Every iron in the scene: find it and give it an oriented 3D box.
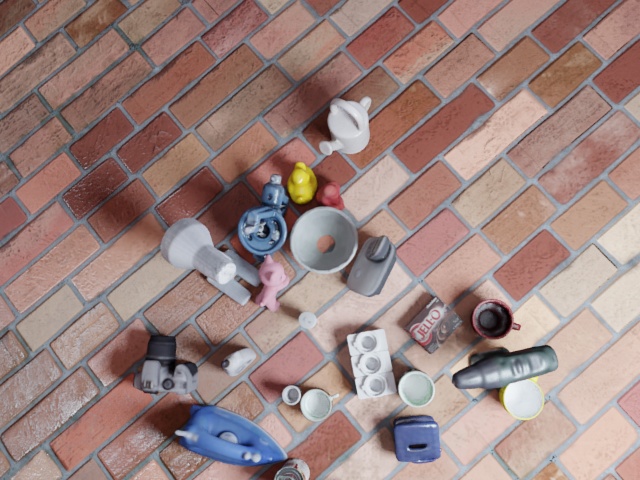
[{"bbox_3d":[-0.206,0.471,1.320,0.258,0.141,0.119,16,82,9],"label":"iron"}]

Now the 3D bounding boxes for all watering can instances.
[{"bbox_3d":[0.066,-0.280,1.396,0.100,0.194,0.173,15,82,9],"label":"watering can"}]

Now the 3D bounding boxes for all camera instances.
[{"bbox_3d":[-0.375,0.302,1.388,0.143,0.101,0.137,2,80,7],"label":"camera"}]

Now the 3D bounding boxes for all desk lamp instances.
[{"bbox_3d":[-0.253,0.051,1.361,0.203,0.213,0.118,33,85,11],"label":"desk lamp"}]

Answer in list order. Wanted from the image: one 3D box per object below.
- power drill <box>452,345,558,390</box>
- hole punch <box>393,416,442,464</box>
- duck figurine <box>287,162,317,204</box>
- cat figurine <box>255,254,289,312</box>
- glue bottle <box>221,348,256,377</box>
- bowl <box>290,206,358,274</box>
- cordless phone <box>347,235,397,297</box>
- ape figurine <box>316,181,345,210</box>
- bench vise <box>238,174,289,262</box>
[{"bbox_3d":[0.391,0.282,1.256,0.229,0.208,0.075,-15,79,3],"label":"power drill"},{"bbox_3d":[0.222,0.458,1.303,0.108,0.091,0.101,-7,79,5],"label":"hole punch"},{"bbox_3d":[-0.049,-0.146,1.439,0.077,0.086,0.104,0,80,6],"label":"duck figurine"},{"bbox_3d":[-0.121,0.105,1.387,0.067,0.118,0.128,18,82,9],"label":"cat figurine"},{"bbox_3d":[-0.201,0.286,1.335,0.078,0.173,0.037,-42,78,-2],"label":"glue bottle"},{"bbox_3d":[0.013,0.005,1.412,0.167,0.075,0.167,-1,80,6],"label":"bowl"},{"bbox_3d":[0.120,0.056,1.336,0.094,0.185,0.148,21,83,10],"label":"cordless phone"},{"bbox_3d":[0.026,-0.112,1.422,0.076,0.092,0.078,18,82,9],"label":"ape figurine"},{"bbox_3d":[-0.144,-0.062,1.366,0.121,0.220,0.207,-6,79,5],"label":"bench vise"}]
